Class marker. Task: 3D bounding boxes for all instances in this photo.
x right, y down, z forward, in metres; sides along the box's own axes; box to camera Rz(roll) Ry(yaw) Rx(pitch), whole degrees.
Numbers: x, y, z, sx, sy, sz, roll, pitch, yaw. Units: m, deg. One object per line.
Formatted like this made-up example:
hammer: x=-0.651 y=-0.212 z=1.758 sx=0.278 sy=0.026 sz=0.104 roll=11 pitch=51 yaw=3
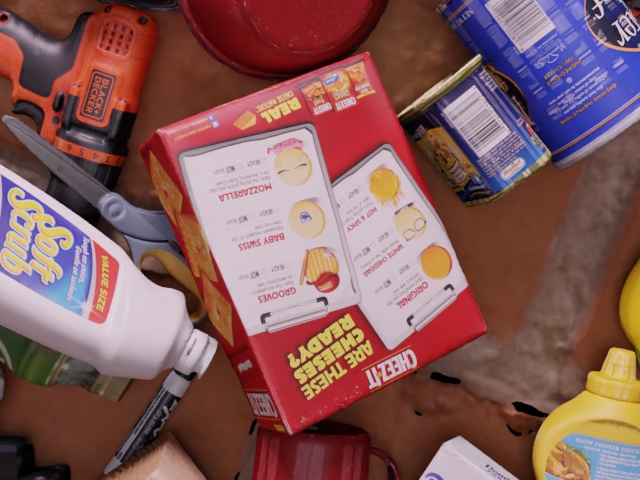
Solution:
marker: x=-0.119 y=0.127 z=0.789 sx=0.020 sy=0.020 sz=0.121 roll=34 pitch=93 yaw=-1

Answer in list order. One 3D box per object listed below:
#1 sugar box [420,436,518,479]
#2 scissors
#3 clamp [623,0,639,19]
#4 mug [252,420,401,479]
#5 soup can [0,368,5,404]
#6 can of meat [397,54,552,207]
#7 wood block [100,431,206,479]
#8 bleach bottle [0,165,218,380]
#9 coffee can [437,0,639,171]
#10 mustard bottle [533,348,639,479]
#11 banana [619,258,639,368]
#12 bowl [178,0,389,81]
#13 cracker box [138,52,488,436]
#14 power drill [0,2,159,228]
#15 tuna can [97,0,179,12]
sugar box: x=0.082 y=0.237 z=0.753 sx=0.093 sy=0.048 sz=0.176 roll=35 pitch=103 yaw=21
scissors: x=-0.125 y=-0.028 z=0.751 sx=0.096 sy=0.016 sz=0.201 roll=-35 pitch=113 yaw=-8
clamp: x=0.293 y=-0.143 z=0.754 sx=0.171 sy=0.039 sz=0.120 roll=29 pitch=92 yaw=0
mug: x=0.004 y=0.173 z=0.758 sx=0.117 sy=0.093 sz=0.081 roll=6 pitch=88 yaw=-18
soup can: x=-0.285 y=0.097 z=0.756 sx=0.102 sy=0.068 sz=0.068 roll=25 pitch=93 yaw=17
can of meat: x=0.104 y=-0.072 z=0.732 sx=0.057 sy=0.102 sz=0.084 roll=-39 pitch=94 yaw=-6
wood block: x=-0.085 y=0.252 z=0.749 sx=0.091 sy=0.090 sz=0.206 roll=-35 pitch=97 yaw=2
bleach bottle: x=-0.182 y=0.017 z=0.715 sx=0.250 sy=0.068 sz=0.102 roll=29 pitch=50 yaw=-8
coffee can: x=0.162 y=-0.133 z=0.727 sx=0.103 sy=0.103 sz=0.140 roll=-38 pitch=91 yaw=3
mustard bottle: x=0.198 y=0.172 z=0.763 sx=0.096 sy=0.058 sz=0.191 roll=11 pitch=94 yaw=6
banana: x=0.281 y=0.008 z=0.766 sx=0.198 sy=0.037 sz=0.069 roll=-44 pitch=104 yaw=4
bowl: x=-0.014 y=-0.177 z=0.717 sx=0.162 sy=0.055 sz=0.162 roll=-8 pitch=118 yaw=-16
cracker box: x=-0.005 y=0.001 z=0.730 sx=0.164 sy=0.072 sz=0.214 roll=-24 pitch=92 yaw=-22
power drill: x=-0.224 y=-0.099 z=0.763 sx=0.187 sy=0.057 sz=0.184 roll=19 pitch=96 yaw=-1
tuna can: x=-0.135 y=-0.185 z=0.740 sx=0.086 sy=0.086 sz=0.034 roll=9 pitch=91 yaw=1
